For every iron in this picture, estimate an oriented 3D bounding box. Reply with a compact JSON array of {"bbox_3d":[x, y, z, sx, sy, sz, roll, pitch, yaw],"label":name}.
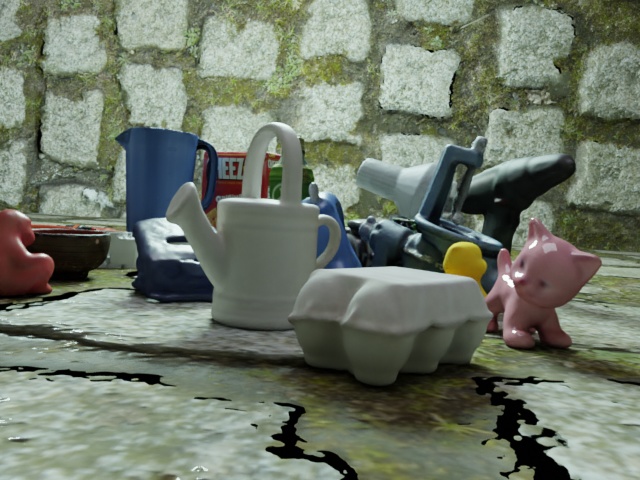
[{"bbox_3d":[0.007,0.003,0.739,0.118,0.141,0.259,4,3,9],"label":"iron"}]

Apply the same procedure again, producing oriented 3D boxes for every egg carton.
[{"bbox_3d":[0.055,0.059,0.434,0.107,0.069,0.151,7,4,43],"label":"egg carton"}]

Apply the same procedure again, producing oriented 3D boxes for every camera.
[{"bbox_3d":[0.049,0.014,0.947,0.137,0.101,0.142,2,4,-31],"label":"camera"}]

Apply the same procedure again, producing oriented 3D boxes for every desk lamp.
[{"bbox_3d":[0.140,-0.043,1.063,0.202,0.213,0.118,5,4,24],"label":"desk lamp"}]

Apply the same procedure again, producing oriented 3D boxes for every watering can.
[{"bbox_3d":[-0.056,-0.017,0.553,0.100,0.194,0.173,6,4,36],"label":"watering can"}]

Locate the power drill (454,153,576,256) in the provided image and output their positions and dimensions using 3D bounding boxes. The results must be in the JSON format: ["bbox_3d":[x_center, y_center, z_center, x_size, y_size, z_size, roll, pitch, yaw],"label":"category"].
[{"bbox_3d":[0.286,-0.021,0.866,0.076,0.208,0.229,2,4,-23],"label":"power drill"}]

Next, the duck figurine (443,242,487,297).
[{"bbox_3d":[0.157,0.045,0.646,0.077,0.086,0.105,7,5,43],"label":"duck figurine"}]

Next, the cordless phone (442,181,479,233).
[{"bbox_3d":[0.278,-0.024,1.119,0.147,0.185,0.094,4,3,11],"label":"cordless phone"}]

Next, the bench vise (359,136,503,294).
[{"bbox_3d":[0.148,-0.029,0.766,0.207,0.220,0.122,4,3,14],"label":"bench vise"}]

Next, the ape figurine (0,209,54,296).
[{"bbox_3d":[-0.332,0.013,0.620,0.077,0.092,0.076,6,4,35],"label":"ape figurine"}]

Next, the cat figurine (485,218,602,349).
[{"bbox_3d":[0.200,0.038,0.538,0.067,0.118,0.127,3,3,-11],"label":"cat figurine"}]

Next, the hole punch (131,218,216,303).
[{"bbox_3d":[-0.158,0.021,0.671,0.109,0.091,0.100,2,4,-32],"label":"hole punch"}]
